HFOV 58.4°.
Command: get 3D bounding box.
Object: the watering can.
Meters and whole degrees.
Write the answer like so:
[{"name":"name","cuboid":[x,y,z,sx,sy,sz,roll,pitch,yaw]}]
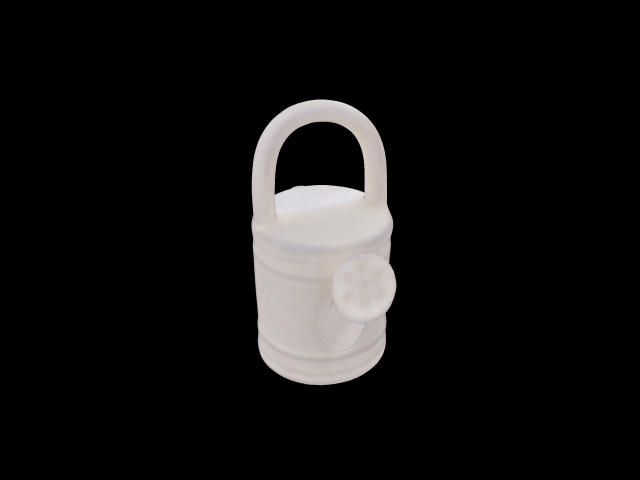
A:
[{"name":"watering can","cuboid":[0.006,0.001,0.401,0.101,0.194,0.172,-21,36,-32]}]
